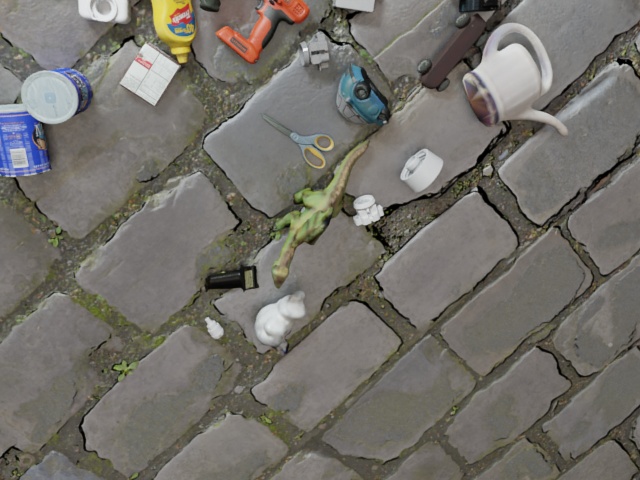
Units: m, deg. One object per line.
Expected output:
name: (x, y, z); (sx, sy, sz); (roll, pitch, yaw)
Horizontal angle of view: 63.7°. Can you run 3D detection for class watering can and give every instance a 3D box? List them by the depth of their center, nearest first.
watering can: (0.492, -0.360, 1.294); (0.224, 0.105, 0.343); (-33, 112, 1)

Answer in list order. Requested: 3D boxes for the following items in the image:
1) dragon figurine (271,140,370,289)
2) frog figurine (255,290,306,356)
dragon figurine: (0.004, -0.061, 1.219); (0.121, 0.246, 0.407); (34, 101, -16)
frog figurine: (-0.103, 0.197, 1.331); (0.123, 0.140, 0.156); (23, 125, 9)
